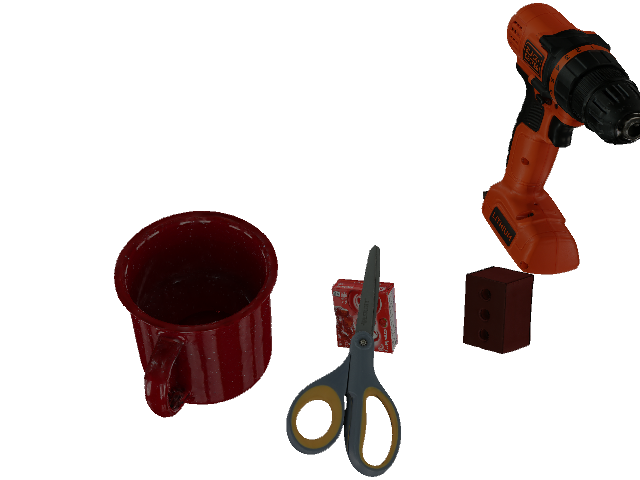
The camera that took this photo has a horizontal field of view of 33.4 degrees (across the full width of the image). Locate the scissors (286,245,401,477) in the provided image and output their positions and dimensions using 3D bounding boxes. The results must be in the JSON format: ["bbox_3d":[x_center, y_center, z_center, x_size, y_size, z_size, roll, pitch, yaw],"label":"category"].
[{"bbox_3d":[0.015,0.090,0.842,0.096,0.202,0.016,-2,-33,-10],"label":"scissors"}]

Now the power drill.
[{"bbox_3d":[0.185,-0.069,0.827,0.057,0.188,0.184,-2,34,-13],"label":"power drill"}]

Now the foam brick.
[{"bbox_3d":[0.184,0.071,1.105,0.053,0.078,0.051,13,19,42],"label":"foam brick"}]

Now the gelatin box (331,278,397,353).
[{"bbox_3d":[0.056,0.093,1.326,0.073,0.089,0.030,5,29,21],"label":"gelatin box"}]

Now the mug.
[{"bbox_3d":[-0.073,0.052,0.625,0.093,0.117,0.081,10,-43,10],"label":"mug"}]
